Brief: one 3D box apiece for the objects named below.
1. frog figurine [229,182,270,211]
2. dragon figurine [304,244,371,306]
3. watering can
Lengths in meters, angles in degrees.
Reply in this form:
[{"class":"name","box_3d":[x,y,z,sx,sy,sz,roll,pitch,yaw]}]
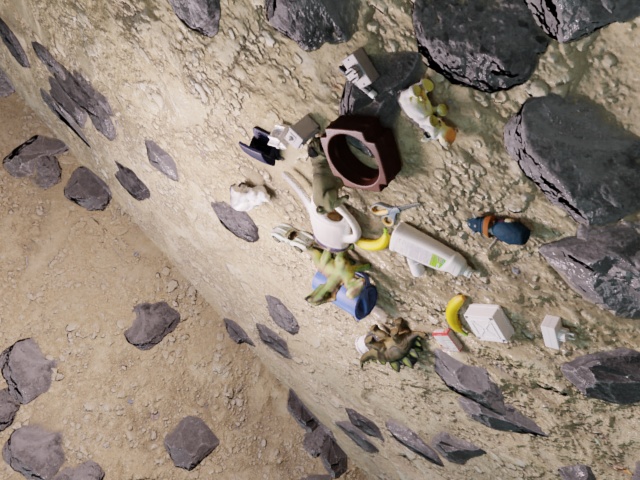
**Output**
[{"class":"frog figurine","box_3d":[-0.260,-0.157,1.968,0.160,0.123,0.136,21,177,21]},{"class":"dragon figurine","box_3d":[0.024,0.125,1.837,0.410,0.247,0.120,3,136,47]},{"class":"watering can","box_3d":[0.005,-0.087,1.730,0.352,0.105,0.219,37,151,28]}]
